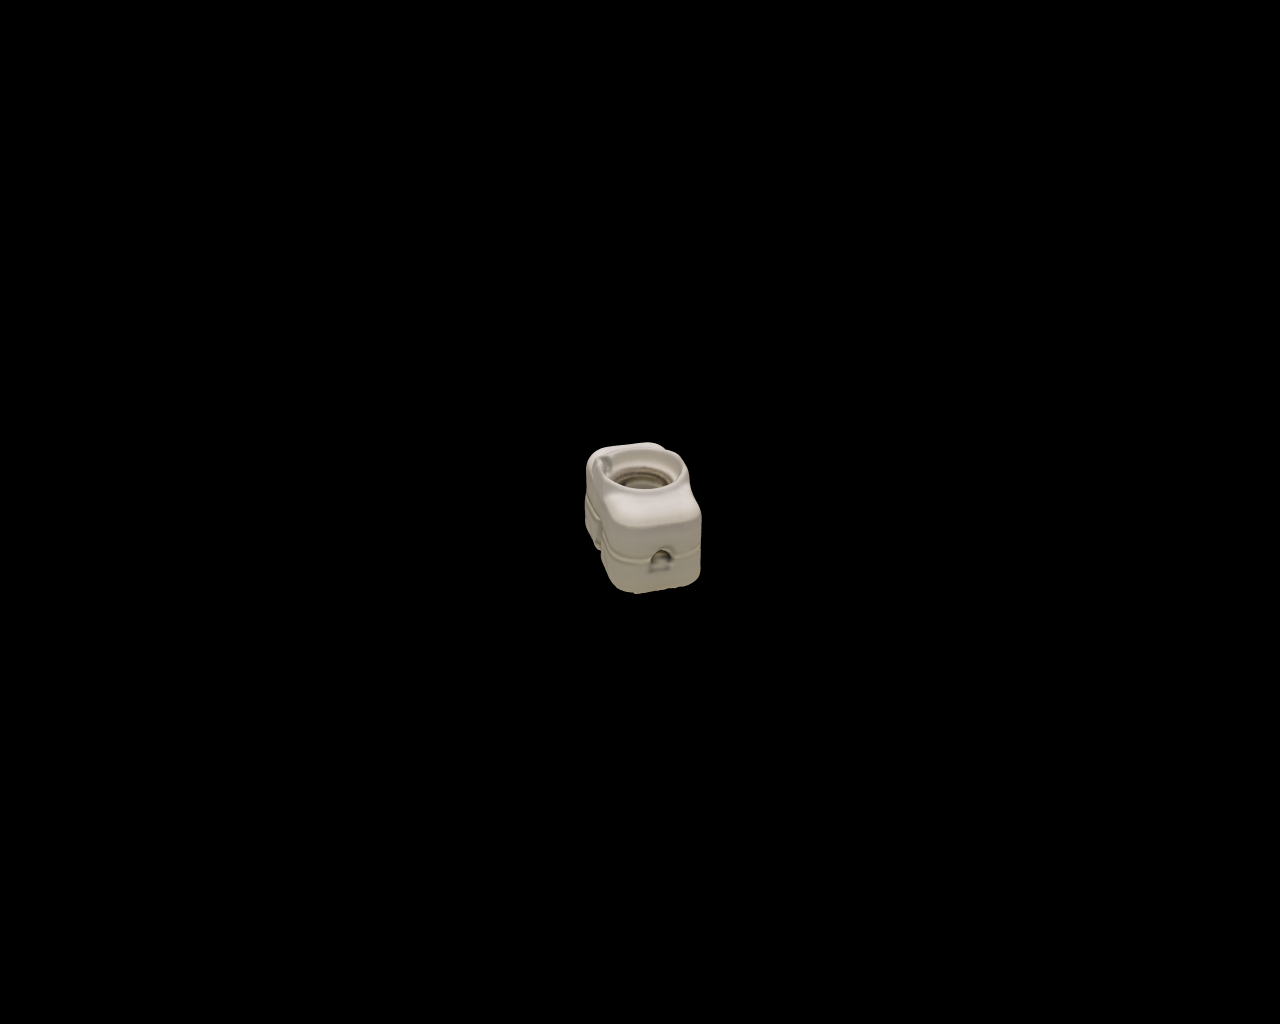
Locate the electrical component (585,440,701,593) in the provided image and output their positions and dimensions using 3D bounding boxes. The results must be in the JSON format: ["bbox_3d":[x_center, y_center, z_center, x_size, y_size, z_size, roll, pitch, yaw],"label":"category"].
[{"bbox_3d":[0.001,-0.003,0.650,0.054,0.059,0.095,-8,31,-13],"label":"electrical component"}]
